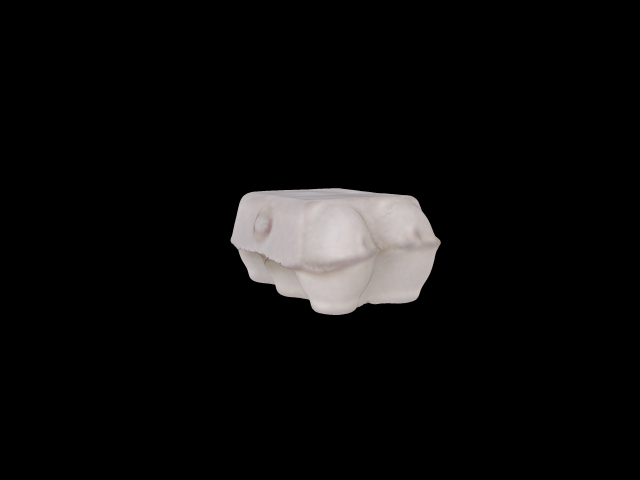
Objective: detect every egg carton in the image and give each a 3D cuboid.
[{"bbox_3d":[0.004,0.001,0.400,0.107,0.069,0.149,-6,11,-31],"label":"egg carton"}]
